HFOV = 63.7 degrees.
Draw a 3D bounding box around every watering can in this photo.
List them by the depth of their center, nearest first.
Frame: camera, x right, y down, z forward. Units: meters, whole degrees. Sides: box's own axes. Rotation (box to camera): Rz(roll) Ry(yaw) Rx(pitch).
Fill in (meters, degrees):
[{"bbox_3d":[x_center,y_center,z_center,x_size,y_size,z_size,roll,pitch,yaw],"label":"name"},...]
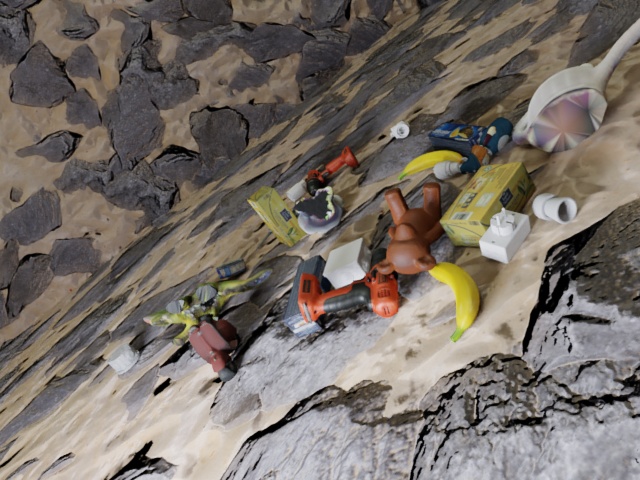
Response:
[{"bbox_3d":[0.524,-0.301,1.031,0.341,0.103,0.229,-44,12,38],"label":"watering can"}]

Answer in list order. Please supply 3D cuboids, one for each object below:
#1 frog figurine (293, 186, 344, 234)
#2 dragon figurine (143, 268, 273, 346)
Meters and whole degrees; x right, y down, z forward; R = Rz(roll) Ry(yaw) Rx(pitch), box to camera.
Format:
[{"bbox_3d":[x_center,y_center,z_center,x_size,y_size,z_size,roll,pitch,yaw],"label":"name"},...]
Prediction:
[{"bbox_3d":[0.004,-0.072,1.423,0.138,0.123,0.158,-48,-13,-5],"label":"frog figurine"},{"bbox_3d":[-0.302,0.151,1.413,0.410,0.121,0.245,-26,14,2],"label":"dragon figurine"}]
